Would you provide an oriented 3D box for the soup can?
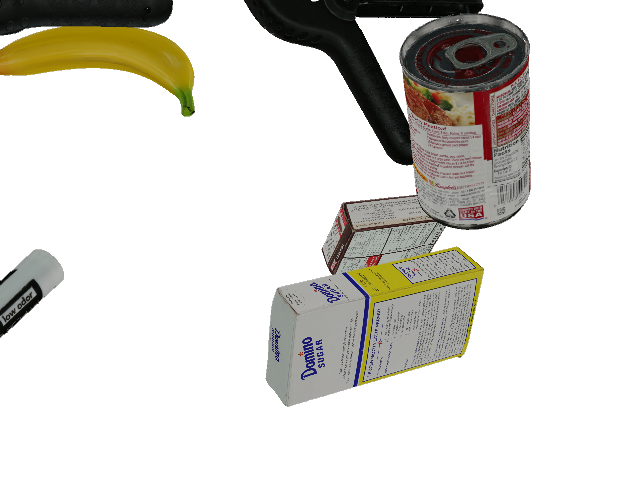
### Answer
[{"bbox_3d":[0.083,-0.064,0.592,0.068,0.102,0.068,-6,44,6],"label":"soup can"}]

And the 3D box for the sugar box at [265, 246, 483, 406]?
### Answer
[{"bbox_3d":[0.043,0.067,0.864,0.176,0.093,0.048,-10,34,-26],"label":"sugar box"}]

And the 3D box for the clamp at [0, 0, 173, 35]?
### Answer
[{"bbox_3d":[-0.176,-0.140,0.603,0.171,0.039,0.120,-7,23,-14],"label":"clamp"}]

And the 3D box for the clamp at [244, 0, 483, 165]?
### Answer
[{"bbox_3d":[0.014,-0.157,0.768,0.209,0.164,0.036,25,-28,-16],"label":"clamp"}]

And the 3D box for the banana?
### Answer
[{"bbox_3d":[-0.185,-0.155,0.904,0.198,0.069,0.037,13,-40,18],"label":"banana"}]

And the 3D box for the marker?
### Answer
[{"bbox_3d":[-0.153,0.047,0.448,0.020,0.020,0.121,0,36,38],"label":"marker"}]

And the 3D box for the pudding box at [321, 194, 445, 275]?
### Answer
[{"bbox_3d":[0.067,-0.007,1.100,0.113,0.039,0.090,-9,-31,-21],"label":"pudding box"}]
